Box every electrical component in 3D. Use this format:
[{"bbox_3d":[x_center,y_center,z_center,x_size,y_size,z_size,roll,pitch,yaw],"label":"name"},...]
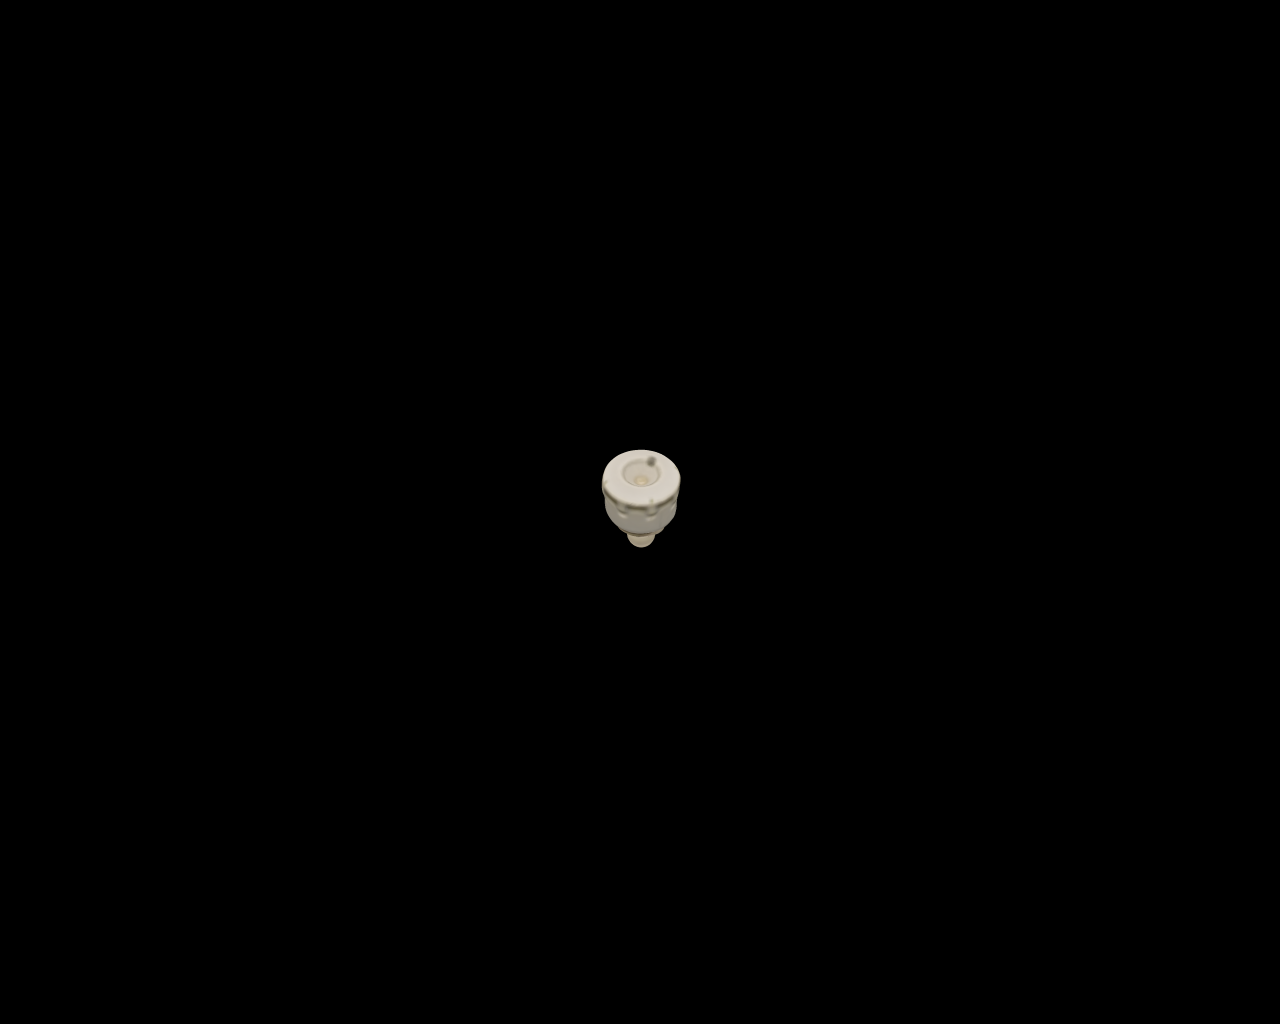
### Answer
[{"bbox_3d":[0.001,-0.003,0.650,0.048,0.048,0.062,0,-43,0],"label":"electrical component"}]
